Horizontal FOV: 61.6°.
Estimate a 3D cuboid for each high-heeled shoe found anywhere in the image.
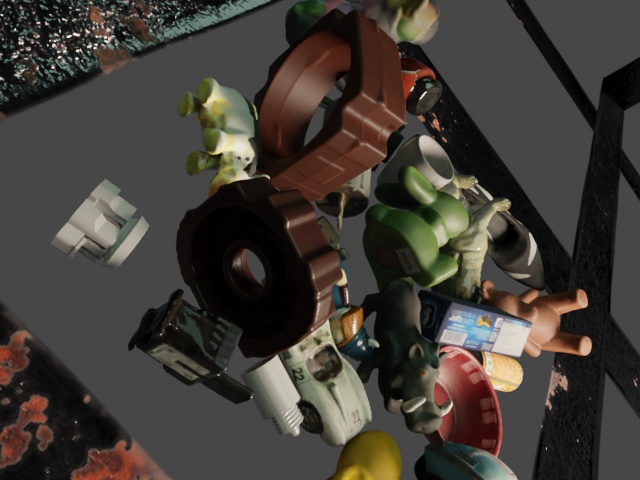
[{"bbox_3d":[0.316,-0.012,0.960,0.249,0.086,0.145,53,18,19],"label":"high-heeled shoe"}]

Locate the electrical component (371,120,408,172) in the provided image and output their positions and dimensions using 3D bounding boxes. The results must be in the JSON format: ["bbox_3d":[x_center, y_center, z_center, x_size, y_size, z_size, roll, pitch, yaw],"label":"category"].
[{"bbox_3d":[0.094,-0.160,0.840,0.045,0.102,0.078,21,28,-36],"label":"electrical component"}]

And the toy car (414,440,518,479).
[{"bbox_3d":[0.177,0.297,0.610,0.103,0.109,0.161,-19,115,-31],"label":"toy car"}]

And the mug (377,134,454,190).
[{"bbox_3d":[0.138,-0.110,0.840,0.080,0.107,0.109,21,46,-38],"label":"mug"}]

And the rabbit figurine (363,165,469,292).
[{"bbox_3d":[0.138,-0.021,0.768,0.170,0.121,0.159,-32,88,-38],"label":"rabbit figurine"}]

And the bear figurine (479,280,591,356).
[{"bbox_3d":[0.356,0.129,0.905,0.195,0.132,0.120,21,66,-43],"label":"bear figurine"}]

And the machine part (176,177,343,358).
[{"bbox_3d":[-0.061,0.027,0.525,0.056,0.179,0.179,-23,85,-51],"label":"machine part"}]

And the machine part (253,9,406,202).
[{"bbox_3d":[0.005,-0.163,0.670,0.087,0.201,0.201,22,54,-38],"label":"machine part"}]

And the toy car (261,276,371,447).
[{"bbox_3d":[-0.010,0.127,0.599,0.073,0.056,0.201,-20,83,-48],"label":"toy car"}]

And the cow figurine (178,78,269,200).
[{"bbox_3d":[-0.104,-0.100,0.632,0.098,0.068,0.167,7,64,-49],"label":"cow figurine"}]

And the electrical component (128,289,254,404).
[{"bbox_3d":[-0.109,0.104,0.502,0.119,0.075,0.048,35,48,-20],"label":"electrical component"}]

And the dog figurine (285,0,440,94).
[{"bbox_3d":[0.075,-0.347,0.830,0.191,0.219,0.108,31,46,-30],"label":"dog figurine"}]

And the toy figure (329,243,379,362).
[{"bbox_3d":[0.018,0.079,0.650,0.058,0.064,0.154,-22,86,-8],"label":"toy figure"}]

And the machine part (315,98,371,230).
[{"bbox_3d":[0.036,-0.120,0.770,0.079,0.079,0.243,28,51,-31],"label":"machine part"}]

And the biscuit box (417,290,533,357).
[{"bbox_3d":[0.215,0.120,0.762,0.202,0.063,0.059,17,94,-36],"label":"biscuit box"}]

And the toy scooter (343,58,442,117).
[{"bbox_3d":[0.090,-0.242,0.794,0.184,0.075,0.135,-17,57,-44],"label":"toy scooter"}]

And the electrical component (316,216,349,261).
[{"bbox_3d":[-0.001,-0.002,0.707,0.094,0.021,0.063,52,42,-7],"label":"electrical component"}]

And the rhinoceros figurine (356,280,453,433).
[{"bbox_3d":[0.106,0.143,0.664,0.073,0.112,0.190,25,44,-35],"label":"rhinoceros figurine"}]

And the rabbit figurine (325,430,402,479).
[{"bbox_3d":[0.056,0.284,0.557,0.162,0.122,0.173,12,45,-29],"label":"rabbit figurine"}]

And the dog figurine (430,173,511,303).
[{"bbox_3d":[0.196,-0.001,0.856,0.172,0.121,0.190,25,63,10],"label":"dog figurine"}]
